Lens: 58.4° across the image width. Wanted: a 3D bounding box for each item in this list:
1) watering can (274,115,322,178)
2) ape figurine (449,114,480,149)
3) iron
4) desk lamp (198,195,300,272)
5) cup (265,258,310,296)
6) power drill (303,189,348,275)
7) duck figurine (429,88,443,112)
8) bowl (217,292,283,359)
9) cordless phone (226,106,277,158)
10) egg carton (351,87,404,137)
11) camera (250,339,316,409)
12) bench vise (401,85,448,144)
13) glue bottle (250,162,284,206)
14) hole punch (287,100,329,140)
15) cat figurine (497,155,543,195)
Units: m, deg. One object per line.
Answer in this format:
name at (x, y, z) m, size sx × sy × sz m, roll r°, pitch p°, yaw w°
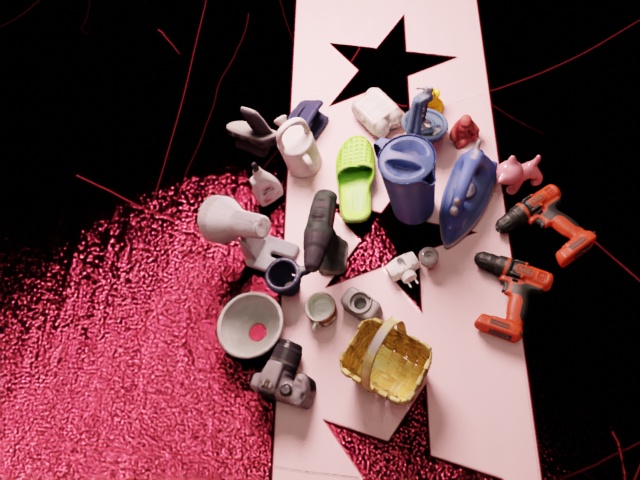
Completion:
watering can at (-0.069, -0.263, 1.542) m, size 0.172 × 0.194 × 0.101 m, roll 33°, pitch 76°, yaw 25°
ape figurine at (0.382, -0.296, 1.512) m, size 0.077 × 0.092 × 0.076 m, roll 7°, pitch 67°, yaw 16°
iron at (0.353, -0.116, 1.404) m, size 0.118 × 0.142 × 0.258 m, roll 17°, pitch 70°, yaw 20°
desk lamp at (-0.179, -0.015, 1.437) m, size 0.202 × 0.214 × 0.118 m, roll 16°, pitch 70°, yaw 20°
cup at (-0.070, 0.098, 1.425) m, size 0.117 × 0.095 × 0.091 m, roll -16°, pitch 62°, yaw 5°
power drill at (0.013, 0.005, 1.386) m, size 0.075 × 0.209 × 0.229 m, roll 0°, pitch 65°, yaw 13°
duck figurine at (0.292, -0.374, 1.574) m, size 0.104 × 0.086 × 0.077 m, roll -39°, pitch 63°, yaw -7°
bowl at (-0.161, 0.216, 1.401) m, size 0.167 × 0.075 × 0.167 m, roll -5°, pitch 64°, yaw 11°
cordless phone at (-0.202, -0.328, 1.609) m, size 0.147 × 0.185 × 0.094 m, roll 19°, pitch 70°, yaw 21°
egg carton at (0.159, -0.357, 1.606) m, size 0.107 × 0.069 × 0.150 m, roll -37°, pitch 63°, yaw -6°
camera at (-0.077, 0.304, 1.324) m, size 0.142 × 0.101 × 0.137 m, roll 13°, pitch 68°, yaw 19°
bench vise at (0.250, -0.279, 1.462) m, size 0.121 × 0.220 × 0.207 m, roll 25°, pitch 73°, yaw 23°
glue bottle at (-0.152, -0.156, 1.522) m, size 0.078 × 0.173 × 0.037 m, roll -37°, pitch 62°, yaw -6°
hole punch at (-0.044, -0.349, 1.636) m, size 0.100 × 0.091 × 0.109 m, roll 24°, pitch 72°, yaw 22°
cat figurine at (0.487, -0.171, 1.413) m, size 0.128 × 0.118 × 0.067 m, roll -24°, pitch 62°, yaw 1°
